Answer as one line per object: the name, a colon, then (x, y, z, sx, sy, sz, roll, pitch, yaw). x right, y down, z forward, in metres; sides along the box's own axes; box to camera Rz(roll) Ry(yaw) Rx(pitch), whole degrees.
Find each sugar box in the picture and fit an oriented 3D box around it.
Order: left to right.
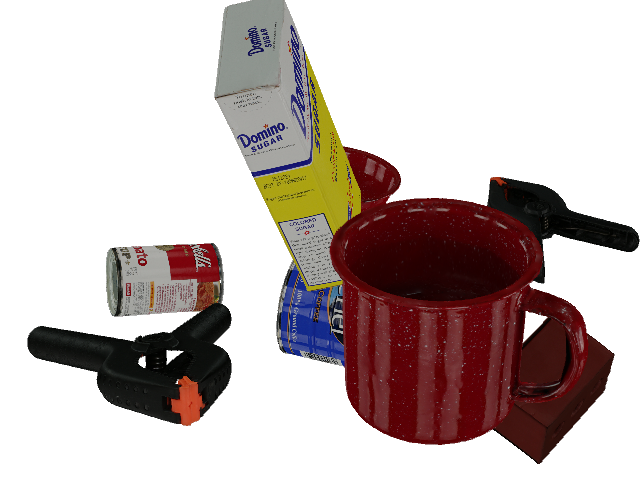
sugar box: (-0.015, -0.059, 0.687, 0.048, 0.093, 0.176, -10, -44, 11)

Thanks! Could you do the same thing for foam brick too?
foam brick: (0.152, 0.099, 0.718, 0.051, 0.053, 0.078, 35, 62, 28)

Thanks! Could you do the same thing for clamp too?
clamp: (-0.113, 0.086, 0.791, 0.164, 0.036, 0.210, -10, 14, -26)
clamp: (0.229, -0.019, 1.056, 0.120, 0.039, 0.171, -8, 34, -15)

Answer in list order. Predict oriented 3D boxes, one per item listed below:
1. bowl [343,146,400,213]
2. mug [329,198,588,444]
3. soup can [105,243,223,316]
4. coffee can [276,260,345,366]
bowl: (0.008, -0.054, 1.213, 0.162, 0.055, 0.162, 5, 27, -3)
mug: (0.062, 0.040, 0.482, 0.117, 0.081, 0.093, 12, 33, 22)
soup can: (-0.152, 0.038, 1.034, 0.102, 0.068, 0.069, -2, 1, -21)
coffee can: (0.044, 0.068, 0.966, 0.140, 0.103, 0.102, 11, 3, 18)
